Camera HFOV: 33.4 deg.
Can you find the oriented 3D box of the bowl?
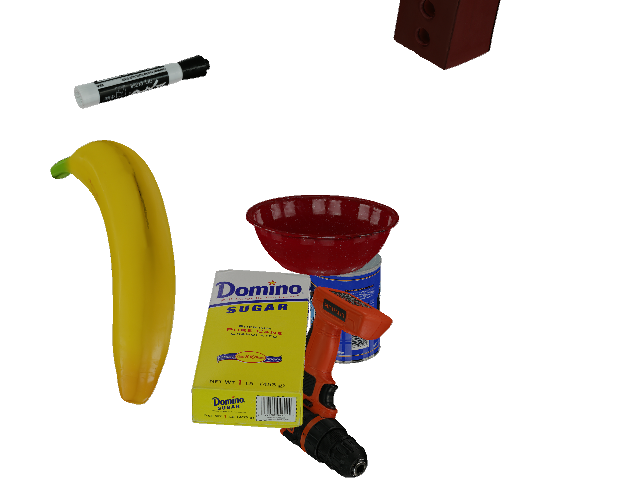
[{"bbox_3d":[0.002,-0.003,1.127,0.162,0.055,0.162,1,17,0],"label":"bowl"}]

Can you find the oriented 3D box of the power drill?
[{"bbox_3d":[0.015,0.161,1.248,0.057,0.188,0.185,15,10,-43],"label":"power drill"}]

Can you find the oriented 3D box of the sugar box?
[{"bbox_3d":[-0.058,0.091,0.949,0.093,0.048,0.176,3,35,-1],"label":"sugar box"}]

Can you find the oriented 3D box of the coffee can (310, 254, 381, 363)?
[{"bbox_3d":[0.035,0.089,1.518,0.103,0.140,0.103,-1,21,0],"label":"coffee can"}]

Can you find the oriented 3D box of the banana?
[{"bbox_3d":[-0.116,0.001,0.634,0.037,0.198,0.070,9,-50,-35],"label":"banana"}]

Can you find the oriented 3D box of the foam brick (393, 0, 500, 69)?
[{"bbox_3d":[0.091,-0.169,0.745,0.051,0.078,0.053,-30,53,-34],"label":"foam brick"}]

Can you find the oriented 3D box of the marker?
[{"bbox_3d":[-0.149,-0.136,0.906,0.120,0.020,0.020,-20,10,-27],"label":"marker"}]
